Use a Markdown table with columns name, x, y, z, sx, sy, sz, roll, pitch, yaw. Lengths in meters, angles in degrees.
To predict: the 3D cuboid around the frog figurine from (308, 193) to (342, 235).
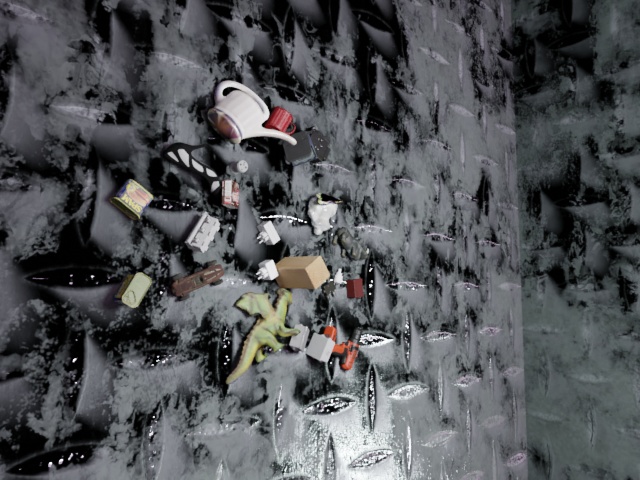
| name | x | y | z | sx | sy | sz | roll | pitch | yaw |
| --- | --- | --- | --- | --- | --- | --- | --- | --- | --- |
| frog figurine | 0.006 | -0.106 | 2.111 | 0.139 | 0.124 | 0.156 | -21 | 136 | -50 |

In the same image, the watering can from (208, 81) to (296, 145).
| name | x | y | z | sx | sy | sz | roll | pitch | yaw |
| --- | --- | --- | --- | --- | --- | --- | --- | --- | --- |
| watering can | -0.258 | -0.427 | 1.864 | 0.346 | 0.102 | 0.228 | 44 | 57 | -5 |

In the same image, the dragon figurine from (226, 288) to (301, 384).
| name | x | y | z | sx | sy | sz | roll | pitch | yaw |
| --- | --- | --- | --- | --- | --- | --- | --- | --- | --- |
| dragon figurine | -0.225 | 0.308 | 1.858 | 0.416 | 0.120 | 0.243 | -30 | 88 | -42 |
